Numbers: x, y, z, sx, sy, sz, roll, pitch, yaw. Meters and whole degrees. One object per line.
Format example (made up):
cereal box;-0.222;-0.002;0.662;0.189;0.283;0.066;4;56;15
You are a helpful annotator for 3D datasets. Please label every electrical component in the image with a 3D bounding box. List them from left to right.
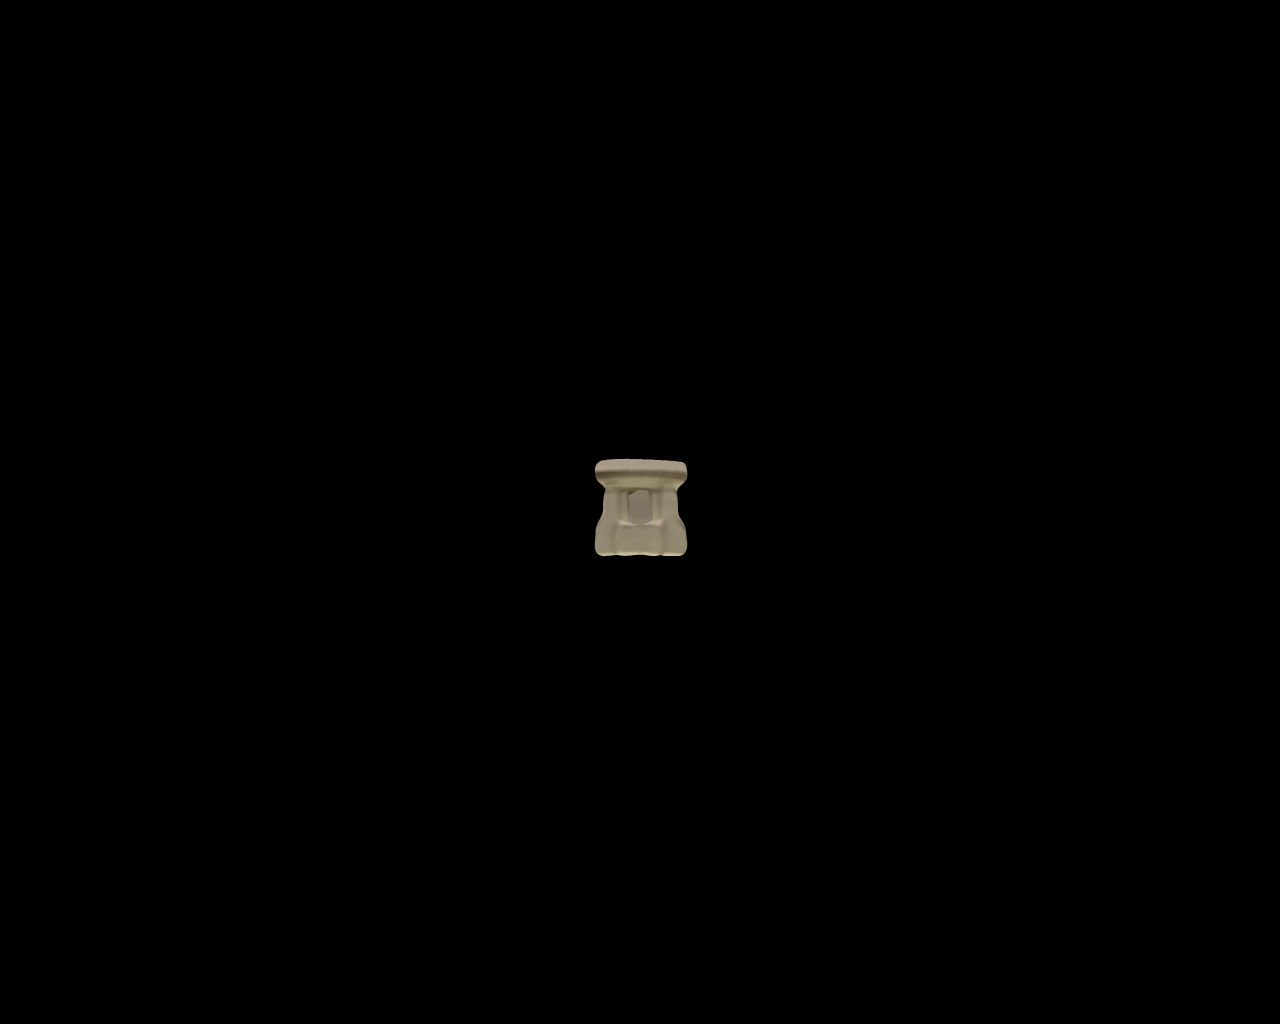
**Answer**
electrical component;0.001;-0.003;0.650;0.058;0.057;0.078;0;-2;4
